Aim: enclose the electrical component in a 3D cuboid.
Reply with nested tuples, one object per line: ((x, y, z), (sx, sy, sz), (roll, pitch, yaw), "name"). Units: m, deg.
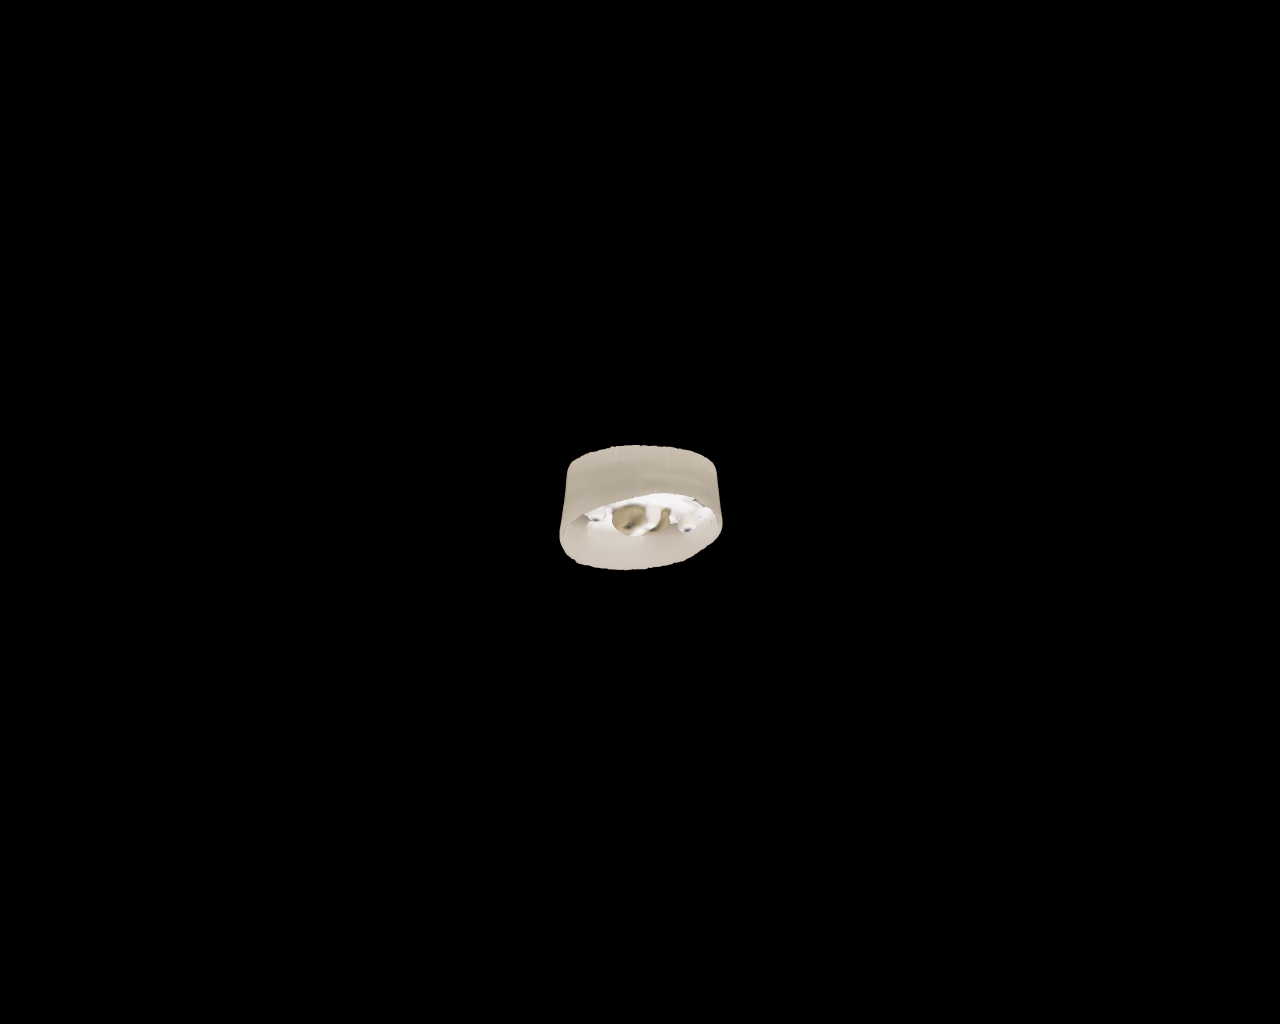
((0.001, -0.003, 0.650), (0.099, 0.064, 0.099), (0, -15, 0), "electrical component")
